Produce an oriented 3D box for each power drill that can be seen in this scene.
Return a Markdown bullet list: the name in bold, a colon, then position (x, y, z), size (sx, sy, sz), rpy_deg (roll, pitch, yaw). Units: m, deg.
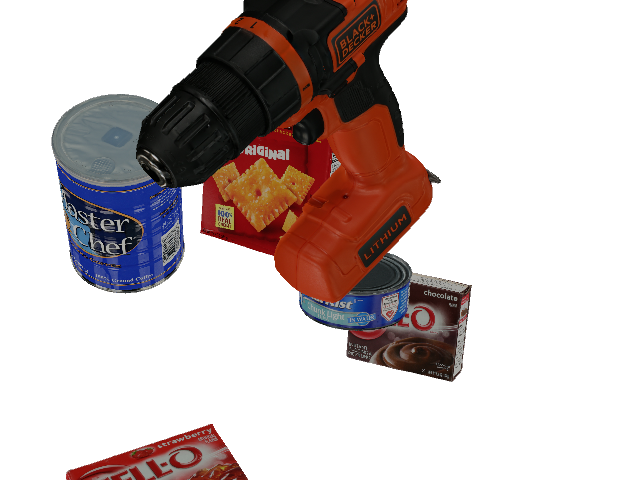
- **power drill**: position (-0.004, -0.050, 0.559), size (0.057, 0.184, 0.187), rpy_deg (33, -24, 30)

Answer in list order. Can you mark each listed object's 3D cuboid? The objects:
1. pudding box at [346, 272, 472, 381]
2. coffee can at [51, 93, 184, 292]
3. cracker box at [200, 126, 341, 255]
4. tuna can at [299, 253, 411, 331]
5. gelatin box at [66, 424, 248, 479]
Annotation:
- **pudding box**: position (0.084, 0.077, 1.022), size (0.114, 0.090, 0.039), rpy_deg (10, 19, 21)
- **coffee can**: position (-0.168, -0.038, 0.906), size (0.102, 0.103, 0.140), rpy_deg (0, -41, -5)
- **cracker box**: position (-0.049, -0.091, 1.213), size (0.164, 0.214, 0.072), rpy_deg (18, 26, 24)
- **tuna can**: position (0.026, 0.036, 0.816), size (0.086, 0.034, 0.086), rpy_deg (2, 22, -1)
- **gelatin box**: position (-0.086, 0.141, 0.581), size (0.089, 0.030, 0.073), rpy_deg (-14, 27, -20)
